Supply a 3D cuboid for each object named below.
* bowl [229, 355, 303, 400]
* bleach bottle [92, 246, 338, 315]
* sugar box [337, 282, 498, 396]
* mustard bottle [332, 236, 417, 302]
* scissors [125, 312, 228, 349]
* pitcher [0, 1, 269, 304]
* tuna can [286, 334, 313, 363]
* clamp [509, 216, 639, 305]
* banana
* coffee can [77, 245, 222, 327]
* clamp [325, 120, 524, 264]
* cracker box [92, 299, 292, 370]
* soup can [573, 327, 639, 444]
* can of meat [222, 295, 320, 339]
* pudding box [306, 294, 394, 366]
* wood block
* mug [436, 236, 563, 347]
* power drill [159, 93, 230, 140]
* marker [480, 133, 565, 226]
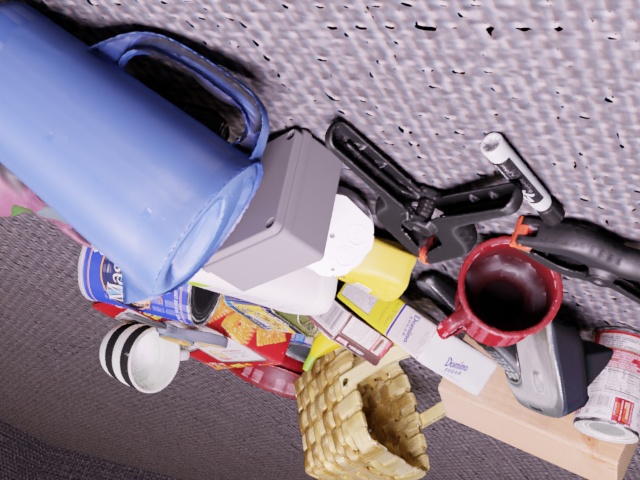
[{"bbox_3d":[-0.050,0.181,1.534,0.162,0.055,0.162,17,159,6],"label":"bowl"},{"bbox_3d":[-0.109,0.024,1.088,0.250,0.068,0.103,15,169,-35],"label":"bleach bottle"},{"bbox_3d":[0.097,0.093,1.103,0.093,0.048,0.176,32,-176,-31],"label":"sugar box"},{"bbox_3d":[-0.007,0.001,1.038,0.191,0.058,0.096,21,173,-6],"label":"mustard bottle"},{"bbox_3d":[-0.163,0.108,1.263,0.096,0.016,0.202,8,168,4],"label":"scissors"},{"bbox_3d":[-0.166,-0.083,0.824,0.243,0.149,0.145,38,142,7],"label":"pitcher"},{"bbox_3d":[-0.009,0.141,1.431,0.086,0.033,0.086,17,159,6],"label":"tuna can"},{"bbox_3d":[0.248,0.019,0.894,0.171,0.039,0.120,20,158,-2],"label":"clamp"},{"bbox_3d":[0.064,0.115,1.259,0.198,0.069,0.037,-10,171,36],"label":"banana"},{"bbox_3d":[-0.189,0.034,1.218,0.140,0.102,0.103,13,159,16],"label":"coffee can"},{"bbox_3d":[0.098,-0.024,0.909,0.165,0.036,0.210,20,163,21],"label":"clamp"},{"bbox_3d":[-0.165,0.097,1.401,0.213,0.072,0.164,32,155,-28],"label":"cracker box"},{"bbox_3d":[0.300,0.147,1.084,0.068,0.102,0.068,16,159,6],"label":"soup can"},{"bbox_3d":[-0.054,0.072,1.264,0.084,0.057,0.102,3,154,41],"label":"can of meat"},{"bbox_3d":[0.018,0.085,1.197,0.090,0.039,0.114,35,-175,-44],"label":"pudding box"},{"bbox_3d":[0.246,0.183,1.178,0.206,0.090,0.091,21,155,25],"label":"wood block"},{"bbox_3d":[0.158,0.058,0.977,0.093,0.117,0.081,56,171,14],"label":"mug"},{"bbox_3d":[-0.155,-0.078,0.977,0.184,0.057,0.187,13,157,14],"label":"power drill"},{"bbox_3d":[0.162,-0.045,0.837,0.020,0.020,0.121,1,153,40],"label":"marker"}]
